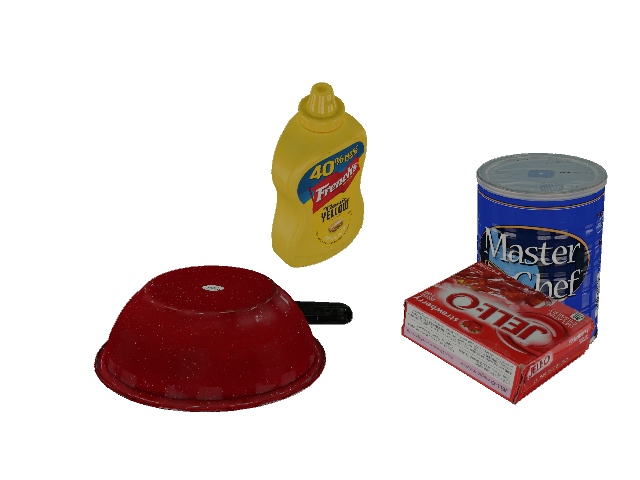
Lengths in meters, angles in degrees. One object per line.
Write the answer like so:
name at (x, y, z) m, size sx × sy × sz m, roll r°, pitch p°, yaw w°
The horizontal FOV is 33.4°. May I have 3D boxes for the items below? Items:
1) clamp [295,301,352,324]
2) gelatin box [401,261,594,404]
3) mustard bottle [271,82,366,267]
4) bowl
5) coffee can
clamp at (-0.089, 0.091, 1.228) m, size 0.210 × 0.036 × 0.164 m, roll 14°, pitch 27°, yaw 24°
gelatin box at (0.105, 0.052, 0.638) m, size 0.073 × 0.030 × 0.089 m, roll -24°, pitch 40°, yaw -39°
mustard bottle at (-0.001, -0.065, 0.980) m, size 0.096 × 0.192 × 0.058 m, roll -29°, pitch 54°, yaw -25°
bowl at (-0.075, 0.058, 0.739) m, size 0.162 × 0.055 × 0.162 m, roll 1°, pitch 18°, yaw -1°
coffee can at (0.180, 0.009, 0.879) m, size 0.103 × 0.140 × 0.103 m, roll -3°, pitch 22°, yaw 1°
